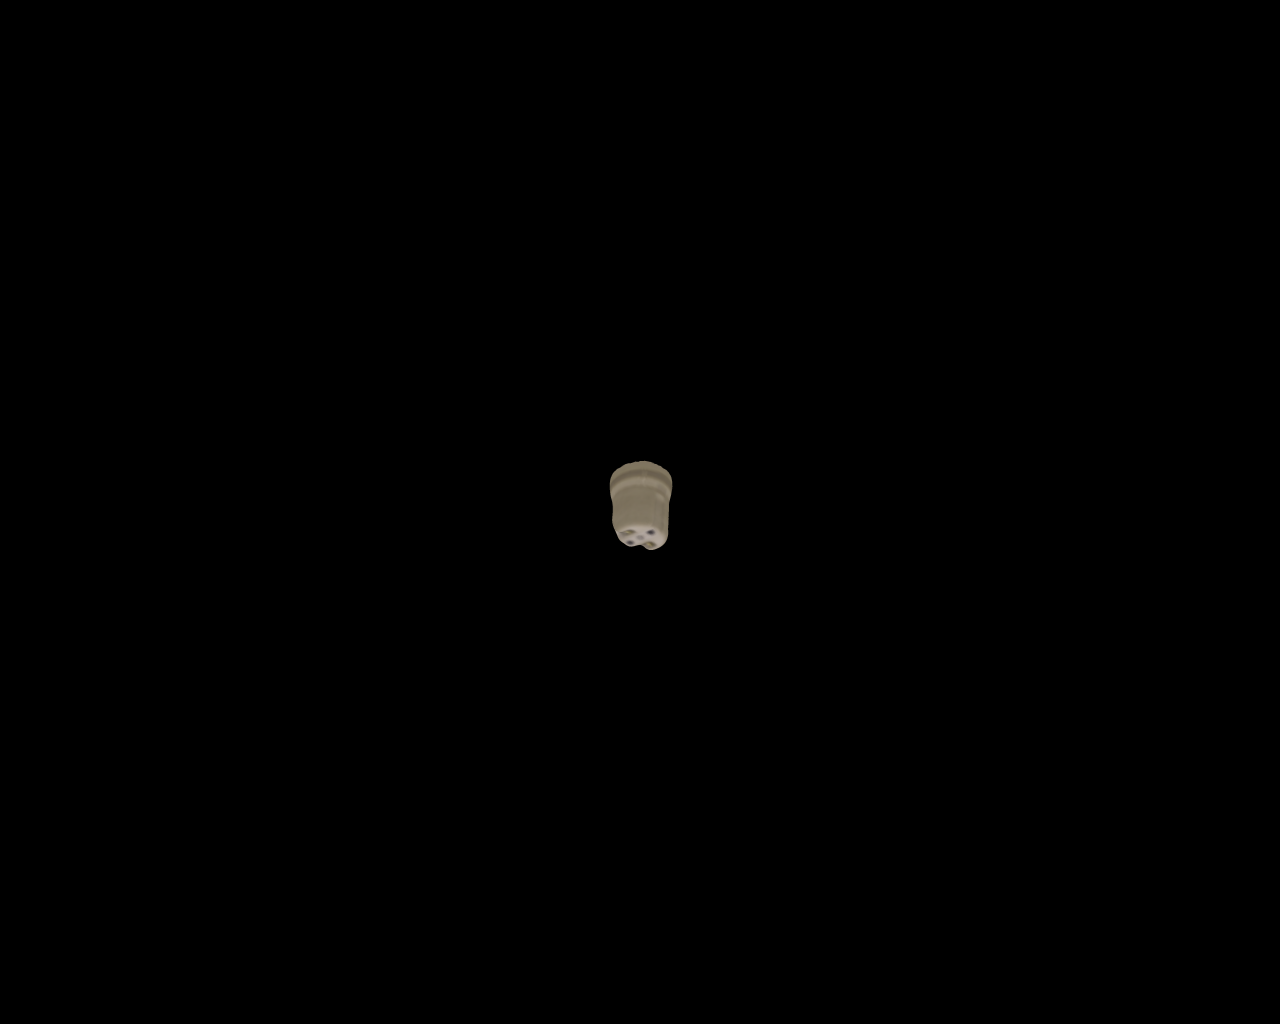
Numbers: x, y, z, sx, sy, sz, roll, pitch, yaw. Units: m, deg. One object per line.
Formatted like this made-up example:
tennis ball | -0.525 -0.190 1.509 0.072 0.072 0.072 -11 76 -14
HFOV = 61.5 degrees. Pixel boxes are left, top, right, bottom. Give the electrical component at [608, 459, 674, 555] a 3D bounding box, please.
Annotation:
electrical component | 0.001 -0.003 0.650 0.040 0.046 0.040 0 -35 0
